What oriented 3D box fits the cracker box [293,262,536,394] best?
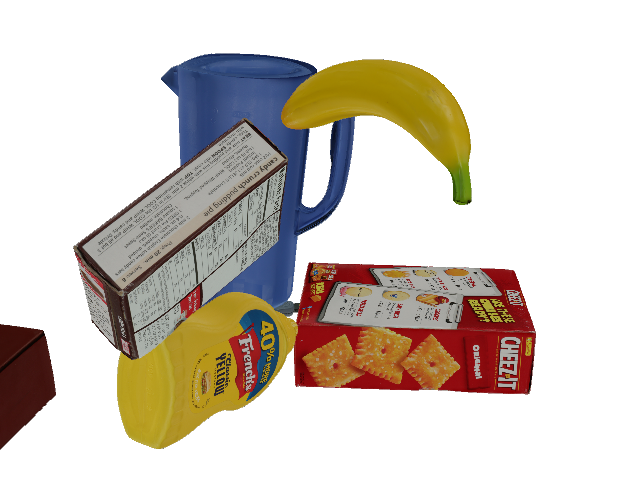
[{"bbox_3d":[0.087,0.082,1.023,0.213,0.072,0.164,2,19,3],"label":"cracker box"}]

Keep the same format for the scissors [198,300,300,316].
[{"bbox_3d":[-0.046,0.085,1.199,0.201,0.016,0.096,4,24,-7],"label":"scissors"}]

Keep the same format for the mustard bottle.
[{"bbox_3d":[-0.079,0.093,0.858,0.058,0.096,0.191,12,16,31],"label":"mustard bottle"}]

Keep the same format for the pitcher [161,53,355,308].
[{"bbox_3d":[-0.065,-0.056,1.036,0.144,0.243,0.149,-10,23,-33],"label":"pitcher"}]

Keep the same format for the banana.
[{"bbox_3d":[0.036,-0.085,0.697,0.037,0.070,0.198,17,9,-39],"label":"banana"}]

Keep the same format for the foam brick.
[{"bbox_3d":[-0.220,0.097,0.702,0.053,0.051,0.078,6,29,23],"label":"foam brick"}]

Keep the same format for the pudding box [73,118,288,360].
[{"bbox_3d":[-0.069,0.001,0.549,0.113,0.039,0.090,-42,-17,-23],"label":"pudding box"}]
